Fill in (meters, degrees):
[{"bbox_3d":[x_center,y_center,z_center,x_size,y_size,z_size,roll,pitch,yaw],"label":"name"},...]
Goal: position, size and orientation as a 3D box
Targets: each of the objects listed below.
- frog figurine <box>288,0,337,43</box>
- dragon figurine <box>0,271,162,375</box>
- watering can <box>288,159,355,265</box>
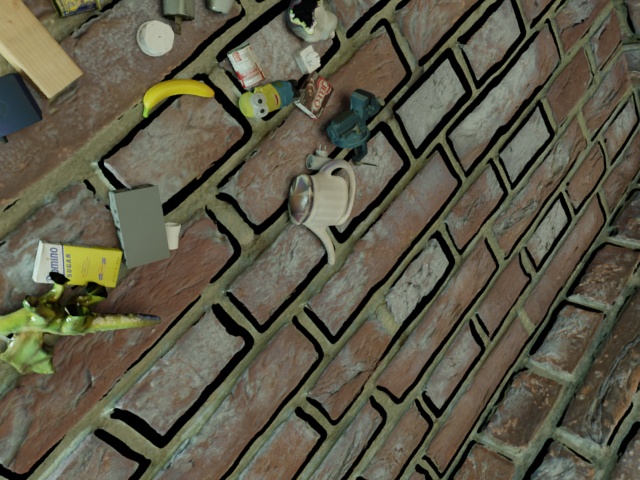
[{"bbox_3d":[-0.019,-0.632,1.467,0.160,0.122,0.137,-25,110,-69],"label":"frog figurine"},{"bbox_3d":[-0.599,0.213,1.178,0.406,0.125,0.240,28,109,-36],"label":"dragon figurine"},{"bbox_3d":[0.005,-0.079,1.574,0.224,0.105,0.344,1,107,-37],"label":"watering can"}]
